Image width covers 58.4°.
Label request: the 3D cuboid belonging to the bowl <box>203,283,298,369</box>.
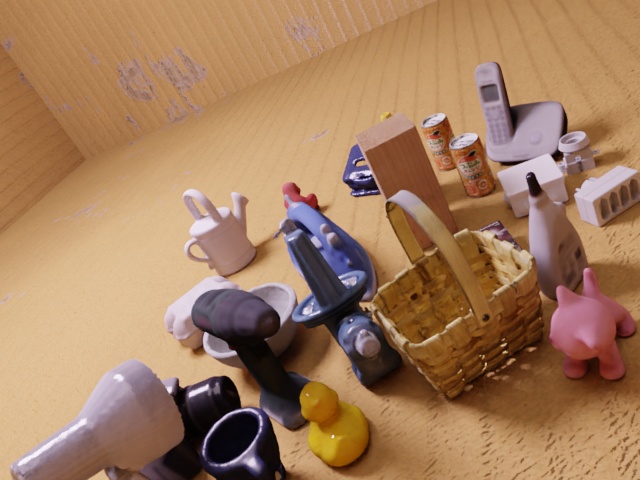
[{"bbox_3d":[-0.097,0.149,0.914,0.167,0.075,0.167,-23,27,13],"label":"bowl"}]

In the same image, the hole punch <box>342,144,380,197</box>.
[{"bbox_3d":[0.105,-0.156,1.234,0.108,0.091,0.101,-4,36,41],"label":"hole punch"}]

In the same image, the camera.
[{"bbox_3d":[-0.188,0.247,0.801,0.136,0.101,0.143,-25,27,8],"label":"camera"}]

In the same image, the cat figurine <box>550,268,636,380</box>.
[{"bbox_3d":[0.282,0.085,0.606,0.067,0.118,0.128,-6,35,38],"label":"cat figurine"}]

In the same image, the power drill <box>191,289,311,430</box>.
[{"bbox_3d":[-0.079,0.146,0.751,0.076,0.209,0.228,-43,29,-25],"label":"power drill"}]

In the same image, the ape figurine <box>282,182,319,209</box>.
[{"bbox_3d":[-0.052,-0.089,1.269,0.077,0.092,0.076,-4,36,40],"label":"ape figurine"}]

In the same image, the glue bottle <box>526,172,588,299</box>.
[{"bbox_3d":[0.285,-0.012,0.711,0.078,0.173,0.037,-43,30,-26],"label":"glue bottle"}]

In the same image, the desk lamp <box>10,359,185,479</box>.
[{"bbox_3d":[-0.233,0.277,0.665,0.117,0.214,0.203,0,39,44],"label":"desk lamp"}]

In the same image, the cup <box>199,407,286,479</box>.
[{"bbox_3d":[-0.074,0.264,0.666,0.092,0.095,0.117,-39,28,-20],"label":"cup"}]

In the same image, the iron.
[{"bbox_3d":[0.009,0.004,0.991,0.119,0.142,0.257,-35,27,-11],"label":"iron"}]

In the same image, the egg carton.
[{"bbox_3d":[-0.214,0.131,1.066,0.150,0.069,0.107,-40,28,-21],"label":"egg carton"}]

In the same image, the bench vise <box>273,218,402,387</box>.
[{"bbox_3d":[0.027,0.071,0.766,0.122,0.220,0.206,-41,29,-22],"label":"bench vise"}]

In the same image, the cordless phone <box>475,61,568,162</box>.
[{"bbox_3d":[0.353,-0.234,1.022,0.147,0.185,0.094,0,39,44],"label":"cordless phone"}]

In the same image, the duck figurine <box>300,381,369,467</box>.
[{"bbox_3d":[0.009,0.212,0.687,0.077,0.086,0.104,-32,27,-6],"label":"duck figurine"}]

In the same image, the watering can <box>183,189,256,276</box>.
[{"bbox_3d":[-0.221,-0.032,1.220,0.100,0.194,0.173,-10,33,34],"label":"watering can"}]
